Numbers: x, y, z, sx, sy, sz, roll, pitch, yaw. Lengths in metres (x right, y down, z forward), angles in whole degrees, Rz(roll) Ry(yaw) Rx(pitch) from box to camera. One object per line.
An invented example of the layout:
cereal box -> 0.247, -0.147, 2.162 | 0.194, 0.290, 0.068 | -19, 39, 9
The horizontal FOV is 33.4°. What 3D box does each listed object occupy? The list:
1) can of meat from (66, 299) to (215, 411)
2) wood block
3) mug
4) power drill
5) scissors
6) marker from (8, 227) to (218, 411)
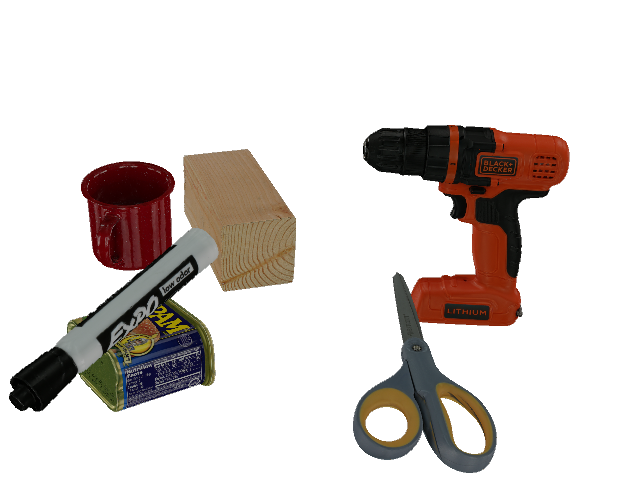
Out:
can of meat -> -0.147, 0.089, 0.862 | 0.083, 0.057, 0.102 | -15, 27, -31
wood block -> -0.104, -0.030, 1.324 | 0.090, 0.090, 0.206 | -7, 30, -18
mug -> -0.196, -0.017, 1.075 | 0.093, 0.081, 0.117 | 8, 33, 8
power drill -> 0.126, -0.015, 0.982 | 0.184, 0.188, 0.057 | 4, 26, 1
scissors -> 0.048, 0.082, 0.708 | 0.096, 0.016, 0.202 | -6, 33, -19
marker -> -0.090, 0.034, 0.474 | 0.020, 0.020, 0.121 | 0, 33, 44
